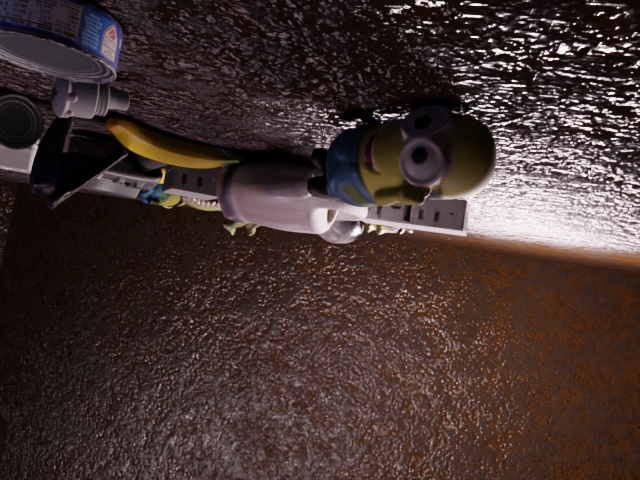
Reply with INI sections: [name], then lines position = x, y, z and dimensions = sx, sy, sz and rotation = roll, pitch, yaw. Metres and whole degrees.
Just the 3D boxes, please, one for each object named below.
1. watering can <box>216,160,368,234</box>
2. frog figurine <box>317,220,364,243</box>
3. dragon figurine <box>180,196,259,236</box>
[watering can]
position = -0.051, -0.069, 0.755
dimensions = 0.224, 0.104, 0.346
rotation = 8, 177, 16
[frog figurine]
position = 0.003, -0.050, 0.998
dimensions = 0.159, 0.121, 0.139
rotation = -3, -166, 14
[dragon figurine]
position = -0.142, -0.091, 1.305
dimensions = 0.242, 0.123, 0.409
rotation = -10, 174, 19
